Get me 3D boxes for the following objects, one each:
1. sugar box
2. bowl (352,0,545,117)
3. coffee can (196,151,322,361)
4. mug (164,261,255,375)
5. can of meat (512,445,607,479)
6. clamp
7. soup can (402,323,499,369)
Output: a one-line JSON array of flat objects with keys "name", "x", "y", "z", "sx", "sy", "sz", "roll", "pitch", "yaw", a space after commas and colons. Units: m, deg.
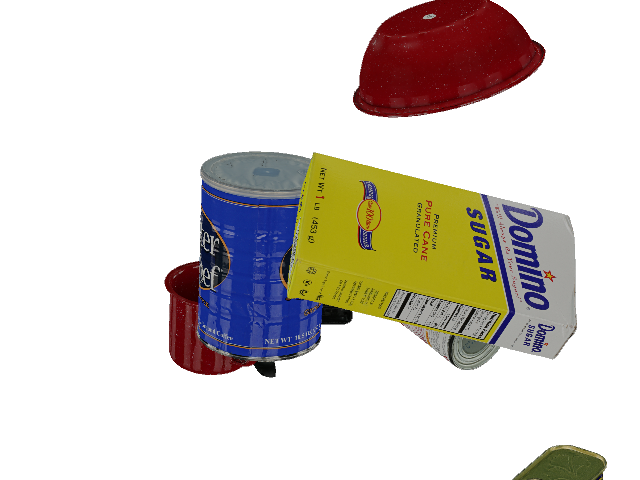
[{"name": "sugar box", "x": 0.071, "y": 0.009, "z": 0.670, "sx": 0.176, "sy": 0.093, "sz": 0.048, "roll": 11, "pitch": -39, "yaw": -4}, {"name": "bowl", "x": 0.097, "y": -0.158, "z": 0.870, "sx": 0.162, "sy": 0.055, "sz": 0.162, "roll": -15, "pitch": 25, "yaw": 7}, {"name": "coffee can", "x": -0.046, "y": 0.010, "z": 0.846, "sx": 0.103, "sy": 0.140, "sz": 0.103, "roll": 4, "pitch": 20, "yaw": -2}, {"name": "mug", "x": -0.096, "y": 0.080, "z": 1.023, "sx": 0.117, "sy": 0.081, "sz": 0.093, "roll": 26, "pitch": 33, "yaw": 37}, {"name": "can of meat", "x": 0.206, "y": 0.240, "z": 0.927, "sx": 0.058, "sy": 0.084, "sz": 0.101, "roll": 11, "pitch": 26, "yaw": 41}, {"name": "clamp", "x": -0.089, "y": 0.091, "z": 1.228, "sx": 0.210, "sy": 0.036, "sz": 0.164, "roll": 14, "pitch": 27, "yaw": 24}, {"name": "soup can", "x": 0.113, "y": 0.064, "z": 0.974, "sx": 0.068, "sy": 0.068, "sz": 0.102, "roll": 0, "pitch": 25, "yaw": -37}]
